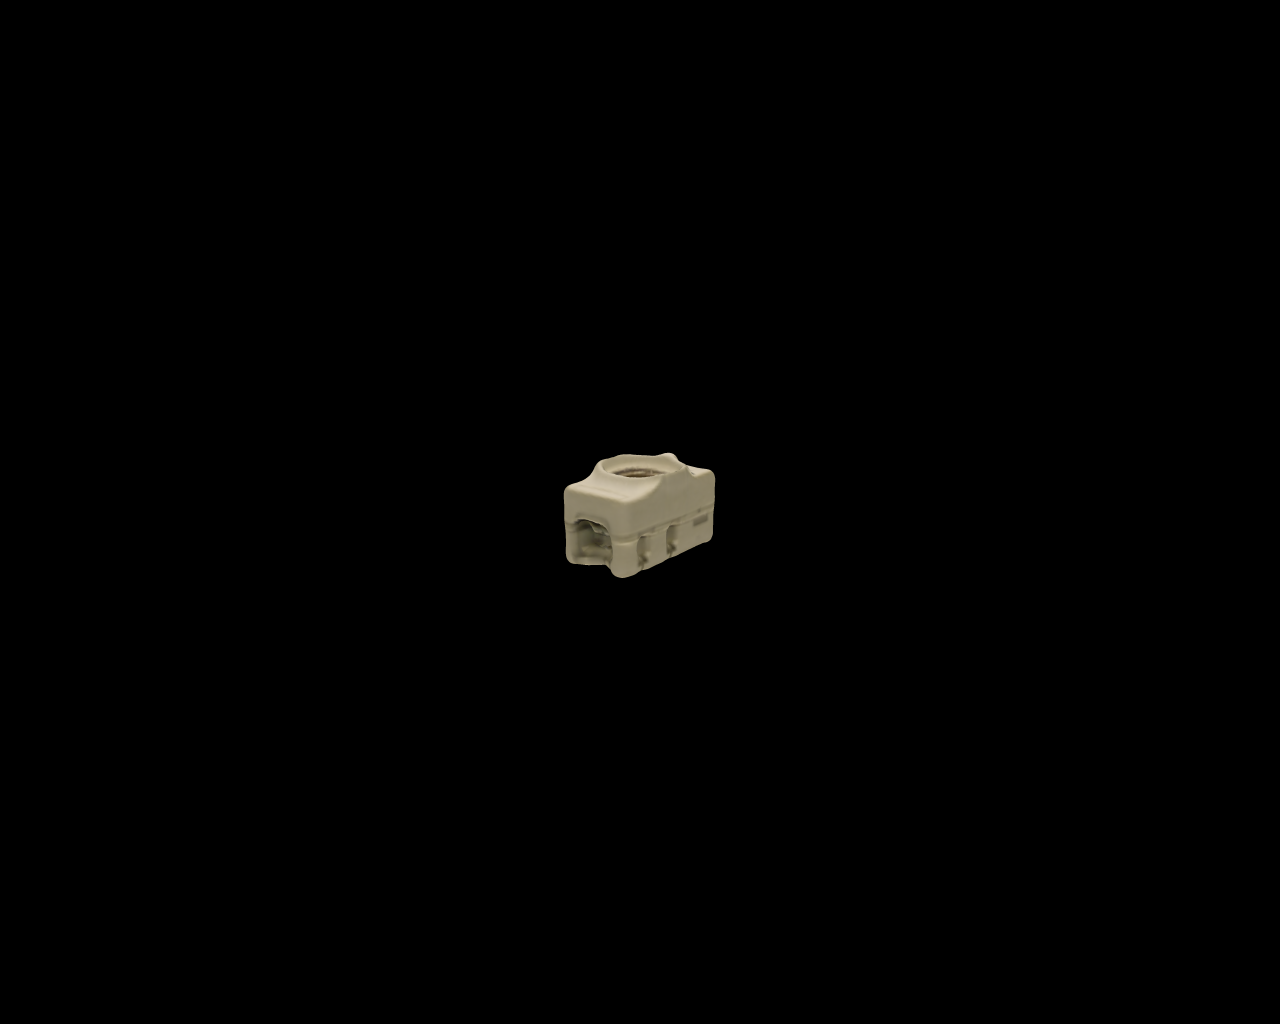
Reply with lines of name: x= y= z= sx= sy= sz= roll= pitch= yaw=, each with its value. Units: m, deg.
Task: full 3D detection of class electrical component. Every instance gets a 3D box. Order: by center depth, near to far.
electrical component: x=0.001 y=-0.003 z=0.650 sx=0.050 sy=0.055 sz=0.090 roll=14 pitch=22 yaw=38
